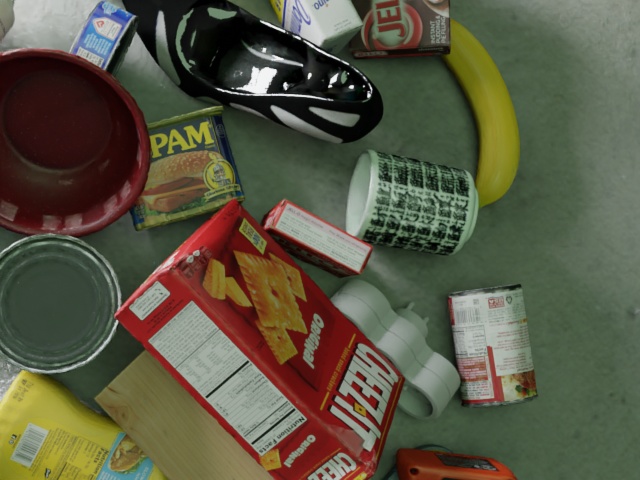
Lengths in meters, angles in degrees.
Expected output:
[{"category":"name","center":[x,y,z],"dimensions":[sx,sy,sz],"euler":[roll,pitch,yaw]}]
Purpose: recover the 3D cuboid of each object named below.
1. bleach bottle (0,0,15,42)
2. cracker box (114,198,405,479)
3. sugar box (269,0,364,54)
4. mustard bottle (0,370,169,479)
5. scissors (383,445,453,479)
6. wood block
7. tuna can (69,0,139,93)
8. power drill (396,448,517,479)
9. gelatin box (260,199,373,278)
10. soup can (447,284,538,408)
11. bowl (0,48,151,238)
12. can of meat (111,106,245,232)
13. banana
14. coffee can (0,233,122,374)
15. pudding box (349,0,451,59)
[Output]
[{"category":"bleach bottle","center":[-0.322,-0.121,0.857],"dimensions":[0.068,0.103,0.250],"euler":[34,73,0]},{"category":"cracker box","center":[-0.036,0.084,0.828],"dimensions":[0.213,0.164,0.072],"euler":[46,112,-5]},{"category":"sugar box","center":[-0.029,-0.243,0.922],"dimensions":[0.048,0.093,0.176],"euler":[-25,91,-12]},{"category":"mustard bottle","center":[-0.179,0.188,0.873],"dimensions":[0.191,0.058,0.096],"euler":[28,89,-8]},{"category":"scissors","center":[0.039,0.217,0.938],"dimensions":[0.201,0.016,0.096],"euler":[14,86,-11]},{"category":"wood block","center":[-0.067,0.161,0.862],"dimensions":[0.206,0.090,0.091],"euler":[47,111,0]},{"category":"tuna can","center":[-0.184,-0.154,0.886],"dimensions":[0.033,0.086,0.086],"euler":[26,81,-8]},{"category":"power drill","center":[0.089,0.277,0.914],"dimensions":[0.184,0.057,0.188],"euler":[7,96,-12]},{"category":"gelatin box","center":[-0.006,0.001,0.917],"dimensions":[0.089,0.073,0.030],"euler":[27,80,-9]},{"category":"soup can","center":[0.152,0.093,0.947],"dimensions":[0.068,0.068,0.102],"euler":[-7,87,-13]},{"category":"bowl","center":[-0.212,-0.083,0.841],"dimensions":[0.162,0.055,0.162],"euler":[-2,120,-3]},{"category":"can of meat","center":[-0.121,-0.059,0.907],"dimensions":[0.102,0.057,0.084],"euler":[-16,92,-12]},{"category":"banana","center":[0.144,-0.119,0.978],"dimensions":[0.069,0.037,0.198],"euler":[-10,87,-12]},{"category":"coffee can","center":[-0.209,0.051,0.836],"dimensions":[0.102,0.140,0.103],"euler":[1,85,-12]},{"category":"pudding box","center":[0.071,-0.221,0.956],"dimensions":[0.090,0.039,0.113],"euler":[-2,84,9]}]
